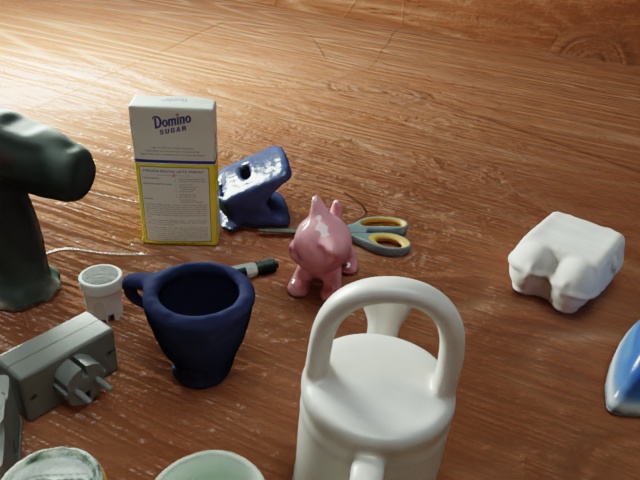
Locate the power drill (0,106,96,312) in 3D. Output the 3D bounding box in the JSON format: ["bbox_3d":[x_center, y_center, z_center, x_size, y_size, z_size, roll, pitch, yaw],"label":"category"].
[{"bbox_3d":[-0.326,-0.041,0.548,0.229,0.208,0.075,8,30,5],"label":"power drill"}]

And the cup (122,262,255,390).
[{"bbox_3d":[-0.115,0.077,0.495,0.117,0.095,0.092,12,31,11],"label":"cup"}]

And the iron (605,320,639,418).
[{"bbox_3d":[0.374,0.069,0.545,0.259,0.141,0.118,-15,36,-31],"label":"iron"}]

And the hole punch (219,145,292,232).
[{"bbox_3d":[-0.090,-0.072,0.760,0.101,0.091,0.108,-2,31,-13],"label":"hole punch"}]

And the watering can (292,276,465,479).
[{"bbox_3d":[0.035,0.101,0.379,0.101,0.194,0.172,-2,31,-13],"label":"watering can"}]

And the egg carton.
[{"bbox_3d":[0.295,0.024,0.683,0.107,0.069,0.151,26,35,31],"label":"egg carton"}]

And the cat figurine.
[{"bbox_3d":[0.006,0.002,0.622,0.067,0.118,0.128,11,30,10],"label":"cat figurine"}]
